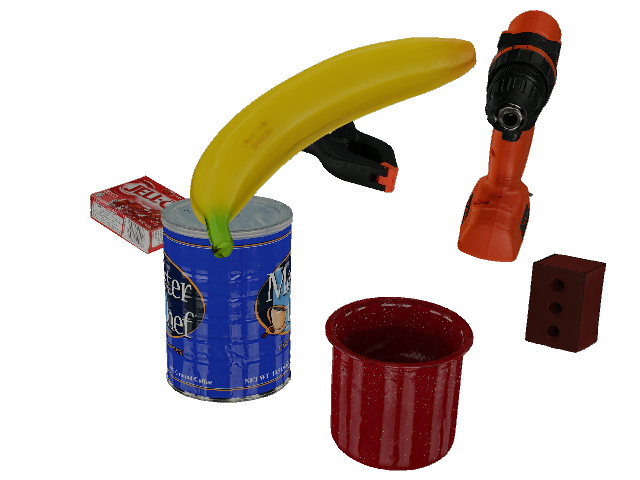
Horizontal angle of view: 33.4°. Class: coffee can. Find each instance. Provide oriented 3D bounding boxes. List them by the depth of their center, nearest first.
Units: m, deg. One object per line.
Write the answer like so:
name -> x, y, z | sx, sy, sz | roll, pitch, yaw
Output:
coffee can -> -0.074, 0.044, 0.851 | 0.103, 0.140, 0.103 | 1, 18, 0

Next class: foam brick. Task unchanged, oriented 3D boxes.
foam brick -> 0.225, 0.057, 0.979 | 0.053, 0.078, 0.051 | 12, 17, 34

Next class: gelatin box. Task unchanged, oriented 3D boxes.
gelatin box -> -0.171, -0.027, 1.047 | 0.089, 0.030, 0.073 | 30, 35, 31

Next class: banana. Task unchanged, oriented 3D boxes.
banana -> -0.003, -0.061, 0.572 | 0.070, 0.197, 0.037 | 38, -26, 25

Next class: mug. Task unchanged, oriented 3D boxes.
mug -> 0.053, 0.088, 0.693 | 0.093, 0.081, 0.117 | 12, 25, 23

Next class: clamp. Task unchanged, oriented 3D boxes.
clamp -> 0.012, -0.099, 1.125 | 0.120, 0.039, 0.172 | -16, 36, -24

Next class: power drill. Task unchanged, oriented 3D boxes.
power drill -> 0.157, -0.078, 0.882 | 0.057, 0.188, 0.184 | 15, 35, 11
